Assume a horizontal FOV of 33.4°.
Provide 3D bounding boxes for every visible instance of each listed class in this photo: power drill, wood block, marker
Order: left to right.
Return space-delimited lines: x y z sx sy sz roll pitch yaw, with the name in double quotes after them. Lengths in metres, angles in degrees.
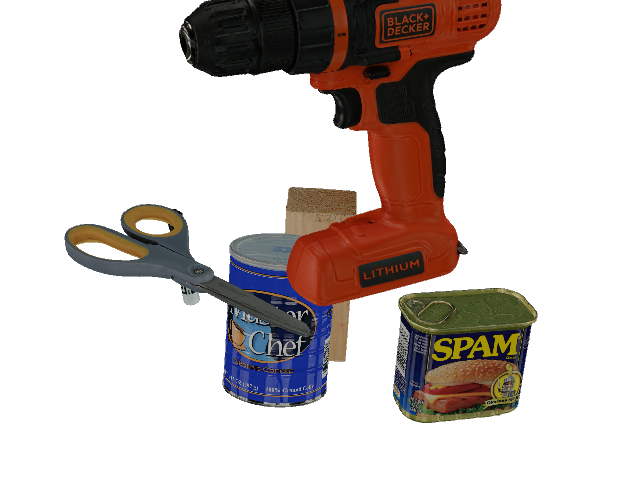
-0.156 0.019 1.206 0.020 0.121 0.020 -6 30 3 "marker"
-0.004 0.043 1.391 0.090 0.206 0.091 4 23 0 "wood block"
0.015 -0.059 0.605 0.184 0.188 0.057 -12 30 -19 "power drill"

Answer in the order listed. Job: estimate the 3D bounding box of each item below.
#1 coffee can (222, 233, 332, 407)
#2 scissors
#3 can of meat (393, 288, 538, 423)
-0.039 0.074 1.017 0.103 0.140 0.103 4 16 -1 "coffee can"
-0.082 0.015 0.743 0.202 0.016 0.096 15 33 18 "scissors"
0.107 0.088 0.814 0.102 0.084 0.057 -3 25 -15 "can of meat"
